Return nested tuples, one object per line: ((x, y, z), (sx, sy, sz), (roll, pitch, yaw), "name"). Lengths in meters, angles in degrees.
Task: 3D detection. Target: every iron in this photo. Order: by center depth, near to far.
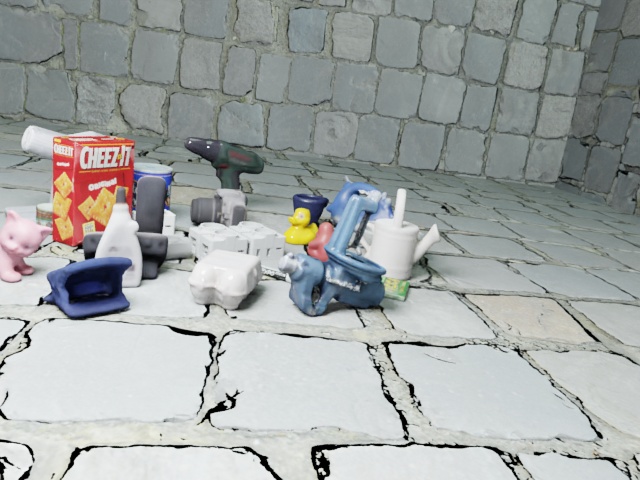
((0.140, -0.095, 1.649), (0.119, 0.141, 0.257), (-5, 20, -42), "iron")

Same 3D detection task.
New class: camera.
((-0.261, -0.085, 1.466), (0.137, 0.101, 0.143), (3, 15, -20), "camera")

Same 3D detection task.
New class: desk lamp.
((-0.587, -0.147, 1.292), (0.204, 0.213, 0.117), (-6, 20, -44), "desk lamp")

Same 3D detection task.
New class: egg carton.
((-0.162, 0.067, 1.005), (0.107, 0.069, 0.150), (10, 15, 5), "egg carton")

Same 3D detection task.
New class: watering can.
((0.176, -0.016, 1.263), (0.173, 0.194, 0.100), (5, 15, -13), "watering can")

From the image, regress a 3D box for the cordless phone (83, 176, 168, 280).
((-0.347, -0.029, 1.035), (0.148, 0.185, 0.094), (1, 16, -26), "cordless phone")

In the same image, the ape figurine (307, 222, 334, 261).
((0.012, 0.005, 1.296), (0.078, 0.092, 0.076), (4, 15, -17), "ape figurine")

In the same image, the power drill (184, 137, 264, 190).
((-0.269, -0.172, 1.581), (0.230, 0.208, 0.075), (-1, 17, -32), "power drill")

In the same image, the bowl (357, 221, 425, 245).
((0.168, 0.008, 1.405), (0.167, 0.075, 0.167), (8, 15, -2), "bowl")

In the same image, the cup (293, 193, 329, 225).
((-0.025, -0.074, 1.569), (0.091, 0.095, 0.118), (21, 19, 41), "cup")

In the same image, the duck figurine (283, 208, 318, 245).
((-0.044, -0.038, 1.439), (0.077, 0.086, 0.105), (21, 19, 39), "duck figurine")

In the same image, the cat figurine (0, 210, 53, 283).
((-0.517, 0.003, 0.951), (0.127, 0.118, 0.067), (9, 15, 2), "cat figurine")

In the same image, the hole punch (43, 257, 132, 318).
((-0.357, 0.059, 0.881), (0.100, 0.091, 0.109), (21, 19, 40), "hole punch")

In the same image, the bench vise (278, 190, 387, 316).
((0.039, 0.022, 0.992), (0.208, 0.220, 0.121), (-7, 21, -45), "bench vise")

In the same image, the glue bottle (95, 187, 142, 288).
((-0.339, -0.005, 0.971), (0.078, 0.173, 0.037), (2, 16, -24), "glue bottle")
